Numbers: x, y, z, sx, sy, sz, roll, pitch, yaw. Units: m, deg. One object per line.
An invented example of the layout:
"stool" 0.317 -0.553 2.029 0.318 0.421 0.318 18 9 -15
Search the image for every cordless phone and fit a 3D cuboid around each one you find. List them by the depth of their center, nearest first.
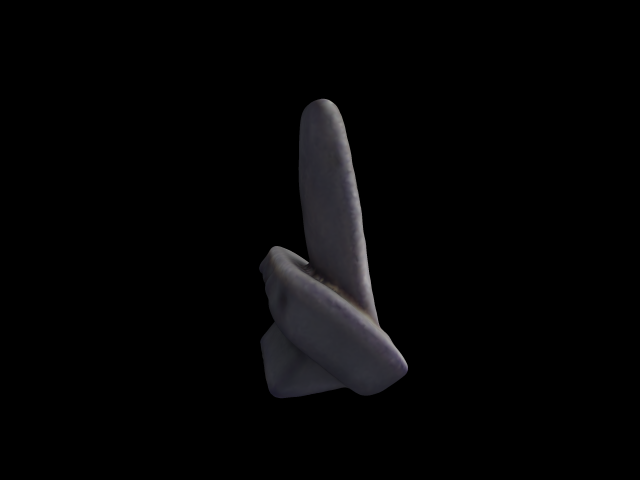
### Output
"cordless phone" 0.004 0.001 0.400 0.094 0.185 0.147 -2 7 -13
